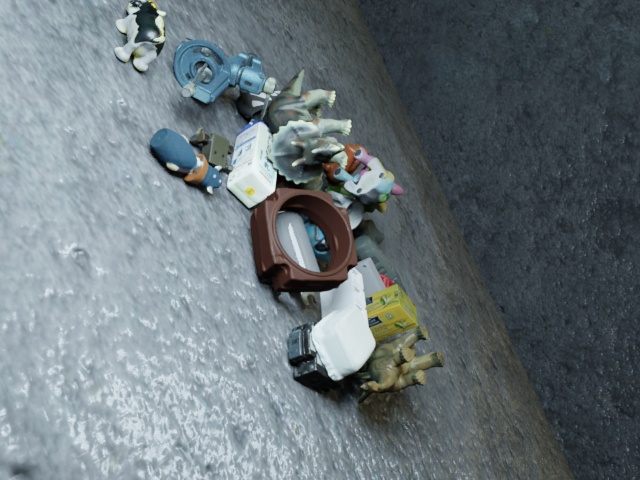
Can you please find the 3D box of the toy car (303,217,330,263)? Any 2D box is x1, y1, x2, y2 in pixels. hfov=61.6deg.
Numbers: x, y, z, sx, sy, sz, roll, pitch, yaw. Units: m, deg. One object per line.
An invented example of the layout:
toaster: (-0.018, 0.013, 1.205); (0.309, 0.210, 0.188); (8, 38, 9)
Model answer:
toy car: (-0.003, -0.004, 1.259); (0.161, 0.103, 0.109); (47, 40, -52)

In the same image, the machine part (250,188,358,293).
machine part: (-0.031, 0.000, 1.085); (0.201, 0.087, 0.201); (3, 64, -31)

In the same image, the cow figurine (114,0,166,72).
cow figurine: (-0.326, -0.402, 0.998); (0.068, 0.098, 0.167); (27, 43, -45)

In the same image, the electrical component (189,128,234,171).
electrical component: (-0.215, -0.184, 1.082); (0.102, 0.045, 0.078); (5, 91, -60)

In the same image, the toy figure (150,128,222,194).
toy figure: (-0.237, -0.141, 0.974); (0.058, 0.064, 0.154); (35, -6, 42)

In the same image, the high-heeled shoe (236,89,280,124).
high-heeled shoe: (-0.105, -0.313, 1.350); (0.248, 0.086, 0.145); (15, 30, -38)

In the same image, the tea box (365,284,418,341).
tea box: (0.136, 0.184, 1.282); (0.098, 0.170, 0.068); (46, 30, -33)

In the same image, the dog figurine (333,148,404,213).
dog figurine: (0.151, -0.130, 1.380); (0.219, 0.108, 0.192); (32, 13, -47)

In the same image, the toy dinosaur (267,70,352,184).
toy dinosaur: (-0.050, -0.265, 1.208); (0.192, 0.131, 0.405); (-5, 44, -26)

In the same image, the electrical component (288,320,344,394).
electrical component: (-0.011, 0.231, 1.076); (0.134, 0.058, 0.115); (44, 29, -39)

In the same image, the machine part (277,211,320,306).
machine part: (-0.053, 0.025, 1.163); (0.079, 0.079, 0.243); (11, 56, -61)

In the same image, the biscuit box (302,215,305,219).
biscuit box: (-0.007, -0.035, 1.334); (0.202, 0.063, 0.059); (45, 29, -39)

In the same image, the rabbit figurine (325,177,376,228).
rabbit figurine: (0.059, -0.137, 1.509); (0.170, 0.121, 0.159); (24, 41, -37)

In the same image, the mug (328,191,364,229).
mug: (0.044, -0.086, 1.391); (0.081, 0.107, 0.109); (-54, 138, -13)

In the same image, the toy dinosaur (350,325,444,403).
toy dinosaur: (0.170, 0.274, 1.228); (0.471, 0.199, 0.105); (-6, 71, -64)

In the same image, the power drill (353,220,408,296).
power drill: (0.164, 0.050, 1.544); (0.231, 0.086, 0.207); (46, 24, -31)

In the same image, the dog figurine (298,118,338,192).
dog figurine: (-0.048, -0.203, 1.359); (0.121, 0.190, 0.172); (-18, 59, -23)

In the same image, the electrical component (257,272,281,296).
electrical component: (-0.104, 0.068, 1.087); (0.063, 0.021, 0.094); (20, 51, -57)

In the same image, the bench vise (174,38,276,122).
bench vise: (-0.206, -0.323, 1.085); (0.223, 0.128, 0.241); (30, 32, -9)

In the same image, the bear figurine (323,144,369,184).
bear figurine: (0.013, -0.246, 1.445); (0.196, 0.132, 0.120); (44, 20, 14)
